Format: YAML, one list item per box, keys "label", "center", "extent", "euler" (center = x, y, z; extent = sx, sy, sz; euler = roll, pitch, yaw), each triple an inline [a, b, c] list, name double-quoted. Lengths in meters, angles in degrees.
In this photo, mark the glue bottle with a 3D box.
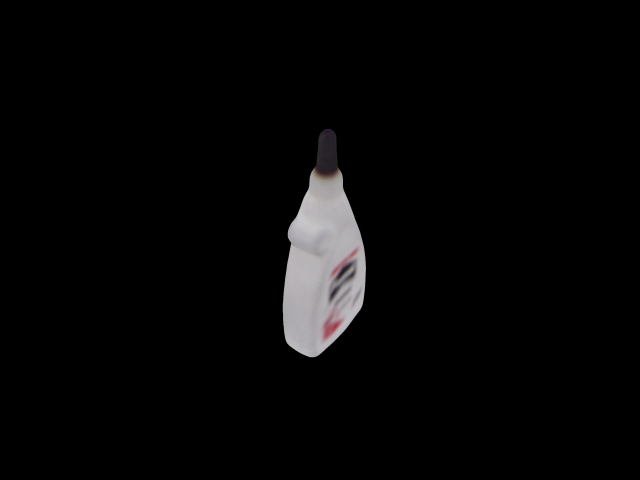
- label: "glue bottle"
  center: [0.004, 0.001, 0.400]
  extent: [0.037, 0.173, 0.078]
  euler: [22, 45, 24]
